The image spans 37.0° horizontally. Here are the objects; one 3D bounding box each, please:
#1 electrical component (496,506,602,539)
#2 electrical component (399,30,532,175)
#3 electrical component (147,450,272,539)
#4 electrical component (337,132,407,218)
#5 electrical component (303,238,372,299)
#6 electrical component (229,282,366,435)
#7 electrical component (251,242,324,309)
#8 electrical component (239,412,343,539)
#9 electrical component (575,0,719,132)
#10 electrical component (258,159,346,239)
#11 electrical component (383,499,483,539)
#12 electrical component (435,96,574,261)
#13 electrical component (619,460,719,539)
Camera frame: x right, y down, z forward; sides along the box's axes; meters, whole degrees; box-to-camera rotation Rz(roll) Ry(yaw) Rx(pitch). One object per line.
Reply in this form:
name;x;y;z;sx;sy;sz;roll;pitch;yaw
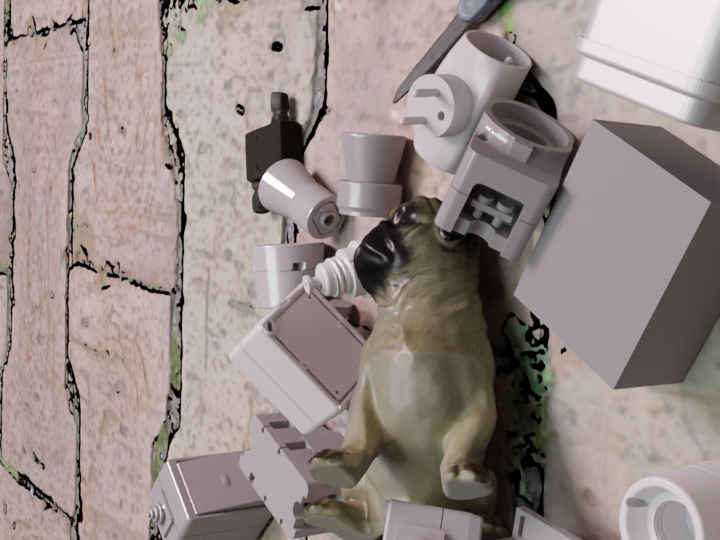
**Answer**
electrical component;0.127;0.179;0.547;0.121;0.063;0.078;22;108;53
electrical component;0.054;-0.097;0.635;0.043;0.079;0.077;46;127;29
electrical component;-0.126;0.188;0.878;0.061;0.096;0.061;-60;45;36
electrical component;0.008;-0.065;0.731;0.045;0.045;0.055;14;102;54
electrical component;0.000;0.000;0.718;0.040;0.078;0.040;165;90;-70
electrical component;-0.035;0.068;0.756;0.096;0.061;0.061;46;136;-2
electrical component;-0.053;0.004;0.811;0.055;0.055;0.047;0;94;55
electrical component;-0.041;0.148;0.791;0.089;0.056;0.050;43;124;46
electrical component;0.157;-0.093;0.458;0.078;0.113;0.057;38;118;48
electrical component;-0.041;-0.051;0.805;0.065;0.044;0.044;38;121;43
electrical component;0.038;0.169;0.586;0.096;0.061;0.061;94;-173;-56
electrical component;0.081;-0.055;0.585;0.089;0.050;0.055;-62;-4;-59
electrical component;0.159;0.121;0.515;0.055;0.047;0.055;1;91;55
